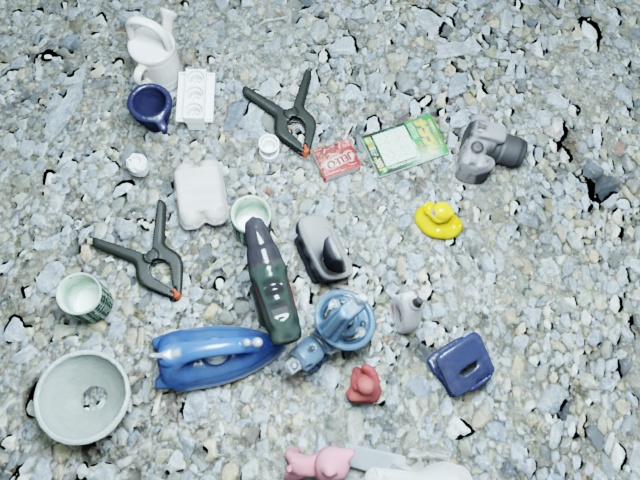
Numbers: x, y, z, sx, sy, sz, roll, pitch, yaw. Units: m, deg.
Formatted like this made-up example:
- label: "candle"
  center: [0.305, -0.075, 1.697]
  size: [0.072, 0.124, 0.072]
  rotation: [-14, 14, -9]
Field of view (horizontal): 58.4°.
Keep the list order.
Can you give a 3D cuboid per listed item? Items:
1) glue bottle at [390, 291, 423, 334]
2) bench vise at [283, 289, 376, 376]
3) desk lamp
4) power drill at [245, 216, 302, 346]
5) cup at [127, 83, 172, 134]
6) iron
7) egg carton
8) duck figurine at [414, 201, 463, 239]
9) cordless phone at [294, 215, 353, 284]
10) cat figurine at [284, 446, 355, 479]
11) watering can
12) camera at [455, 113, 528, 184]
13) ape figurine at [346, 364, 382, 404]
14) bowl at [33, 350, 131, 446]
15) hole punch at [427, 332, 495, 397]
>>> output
- label: "glue bottle"
  center: [0.172, 0.132, 1.099]
  size: [0.037, 0.173, 0.078]
  rotation: [-16, 74, -9]
- label: "bench vise"
  center: [0.030, 0.174, 1.049]
  size: [0.121, 0.220, 0.207]
  rotation: [30, 72, 6]
- label: "desk lamp"
  center: [0.140, 0.428, 0.980]
  size: [0.203, 0.213, 0.118]
  rotation: [12, 72, 0]
- label: "power drill"
  center: [-0.093, 0.091, 1.072]
  size: [0.076, 0.208, 0.229]
  rotation: [-17, 74, -9]
- label: "cup"
  center: [-0.349, -0.263, 1.224]
  size: [0.092, 0.095, 0.117]
  rotation: [-29, 77, -13]
- label: "iron"
  center: [-0.186, 0.205, 1.063]
  size: [0.258, 0.141, 0.118]
  rotation: [-9, 73, -7]
- label: "egg carton"
  center: [-0.248, -0.095, 1.192]
  size: [0.107, 0.069, 0.150]
  rotation: [-11, 73, -8]
- label: "duck figurine"
  center: [0.257, -0.049, 1.210]
  size: [0.104, 0.086, 0.077]
  rotation: [25, 72, 4]
- label: "cordless phone"
  center: [0.010, 0.004, 1.120]
  size: [0.094, 0.185, 0.147]
  rotation: [-26, 76, -12]
- label: "cat figurine"
  center: [-0.001, 0.405, 1.027]
  size: [0.128, 0.118, 0.067]
  rotation: [-2, 72, -5]
- label: "watering can"
  center: [-0.355, -0.414, 1.220]
  size: [0.101, 0.194, 0.173]
  rotation: [-1, 72, -5]
- label: "camera"
  center: [0.382, -0.197, 1.259]
  size: [0.137, 0.101, 0.143]
  rotation: [17, 72, 1]
- label: "ape figurine"
  center: [0.085, 0.277, 1.088]
  size: [0.078, 0.092, 0.076]
  rotation: [-37, 78, -14]
- label: "bowl"
  center: [-0.427, 0.289, 1.052]
  size: [0.167, 0.075, 0.167]
  rotation: [1, 72, -4]
- label: "hole punch"
  center: [0.281, 0.244, 1.115]
  size: [0.109, 0.091, 0.101]
  rotation: [-30, 77, -13]
